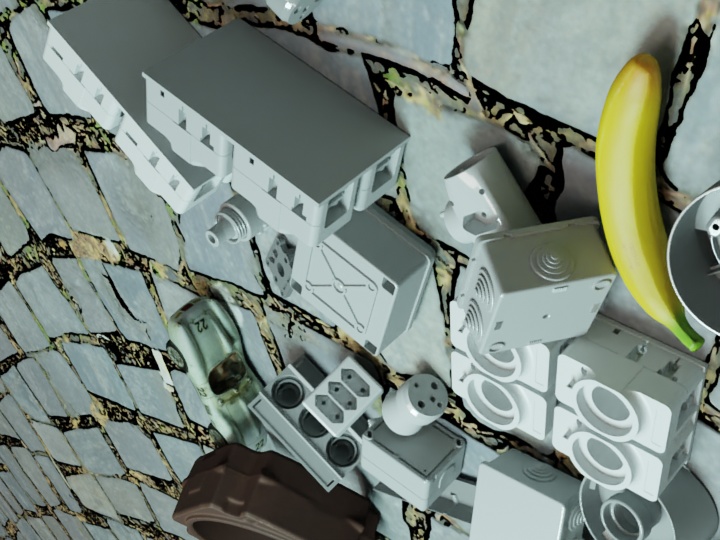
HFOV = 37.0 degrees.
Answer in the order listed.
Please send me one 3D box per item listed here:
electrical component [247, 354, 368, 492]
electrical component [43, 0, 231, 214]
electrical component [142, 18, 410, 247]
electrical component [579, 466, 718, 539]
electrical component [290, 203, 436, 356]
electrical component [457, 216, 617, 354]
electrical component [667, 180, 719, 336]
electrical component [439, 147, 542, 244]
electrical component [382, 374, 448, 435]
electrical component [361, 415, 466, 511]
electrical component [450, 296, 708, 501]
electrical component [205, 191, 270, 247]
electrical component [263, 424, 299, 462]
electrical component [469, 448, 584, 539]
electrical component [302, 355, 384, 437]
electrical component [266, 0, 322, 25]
[{"bbox_3d":[-0.047,0.160,1.124,0.121,0.079,0.063,46,168,8],"label":"electrical component"},{"bbox_3d":[-0.174,-0.152,0.936,0.186,0.105,0.060,49,147,3],"label":"electrical component"},{"bbox_3d":[-0.069,-0.109,0.853,0.186,0.105,0.060,37,145,19],"label":"electrical component"},{"bbox_3d":[0.226,0.187,0.851,0.099,0.064,0.099,28,129,41],"label":"electrical component"},{"bbox_3d":[0.000,0.000,0.921,0.109,0.056,0.108,38,145,18],"label":"electrical component"},{"bbox_3d":[0.121,0.013,0.744,0.099,0.100,0.048,99,158,-57],"label":"electrical component"},{"bbox_3d":[0.235,-0.012,0.624,0.099,0.064,0.099,31,142,28],"label":"electrical component"},{"bbox_3d":[0.088,-0.041,0.788,0.079,0.043,0.077,-19,107,54],"label":"electrical component"},{"bbox_3d":[0.051,0.124,0.992,0.045,0.045,0.055,48,146,4],"label":"electrical component"},{"bbox_3d":[0.045,0.176,1.034,0.096,0.062,0.061,32,142,26],"label":"electrical component"},{"bbox_3d":[0.156,0.085,0.816,0.186,0.060,0.105,27,140,32],"label":"electrical component"},{"bbox_3d":[-0.117,-0.045,1.011,0.048,0.062,0.048,31,142,28],"label":"electrical component"},{"bbox_3d":[-0.066,0.183,1.188,0.079,0.044,0.077,3,124,49],"label":"electrical component"},{"bbox_3d":[0.149,0.214,0.940,0.100,0.048,0.099,22,118,37],"label":"electrical component"},{"bbox_3d":[-0.015,0.126,1.061,0.047,0.066,0.076,44,175,9],"label":"electrical component"},{"bbox_3d":[-0.057,-0.215,0.791,0.055,0.045,0.045,47,147,5],"label":"electrical component"}]
